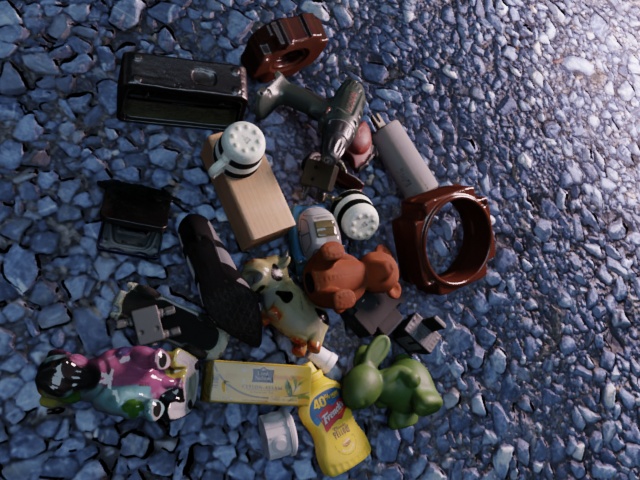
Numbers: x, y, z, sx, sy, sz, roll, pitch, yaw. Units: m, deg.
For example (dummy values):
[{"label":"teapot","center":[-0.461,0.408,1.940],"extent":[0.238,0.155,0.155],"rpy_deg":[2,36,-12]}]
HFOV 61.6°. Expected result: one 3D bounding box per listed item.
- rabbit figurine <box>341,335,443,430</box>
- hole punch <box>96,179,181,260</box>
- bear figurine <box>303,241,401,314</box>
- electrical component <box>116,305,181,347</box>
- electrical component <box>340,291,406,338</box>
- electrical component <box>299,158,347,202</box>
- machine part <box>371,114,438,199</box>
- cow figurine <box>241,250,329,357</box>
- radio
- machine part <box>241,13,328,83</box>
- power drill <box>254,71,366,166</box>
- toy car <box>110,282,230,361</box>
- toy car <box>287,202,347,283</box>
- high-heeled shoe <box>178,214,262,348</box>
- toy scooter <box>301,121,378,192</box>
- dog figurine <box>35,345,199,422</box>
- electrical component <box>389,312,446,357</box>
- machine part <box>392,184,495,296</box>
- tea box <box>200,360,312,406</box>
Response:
[{"label":"rabbit figurine","center":[0.116,0.254,0.971],"extent":[0.170,0.121,0.159],"rpy_deg":[9,58,-30]},{"label":"hole punch","center":[-0.319,-0.034,0.923],"extent":[0.142,0.092,0.116],"rpy_deg":[10,40,-16]},{"label":"bear figurine","center":[0.075,0.062,0.950],"extent":[0.196,0.132,0.120],"rpy_deg":[-6,79,-25]},{"label":"electrical component","center":[-0.274,0.138,0.856],"extent":[0.094,0.021,0.063],"rpy_deg":[-13,84,-19]},{"label":"electrical component","center":[0.098,0.123,1.047],"extent":[0.134,0.058,0.115],"rpy_deg":[48,66,-2]},{"label":"electrical component","center":[0.007,-0.119,1.041],"extent":[0.078,0.045,0.102],"rpy_deg":[12,92,22]},{"label":"machine part","center":[0.179,-0.167,1.154],"extent":[0.079,0.079,0.243],"rpy_deg":[-30,88,-26]},{"label":"cow figurine","center":[-0.061,0.105,0.969],"extent":[0.195,0.085,0.127],"rpy_deg":[43,46,-14]},{"label":"radio","center":[-0.250,-0.267,0.984],"extent":[0.229,0.131,0.073],"rpy_deg":[0,73,-22]},{"label":"machine part","center":[-0.070,-0.377,1.070],"extent":[0.179,0.179,0.056],"rpy_deg":[-25,88,-26]},{"label":"power drill","center":[-0.021,-0.248,1.044],"extent":[0.207,0.085,0.232],"rpy_deg":[16,52,17]},{"label":"toy car","center":[-0.251,0.139,0.906],"extent":[0.202,0.056,0.073],"rpy_deg":[27,73,-11]},{"label":"toy car","center":[-0.002,-0.003,1.020],"extent":[0.109,0.103,0.161],"rpy_deg":[-4,78,-24]},{"label":"high-heeled shoe","center":[-0.175,0.069,0.942],"extent":[0.086,0.145,0.248],"rpy_deg":[-26,103,-10]},{"label":"toy scooter","center":[0.060,-0.161,1.107],"extent":[0.135,0.075,0.184],"rpy_deg":[45,67,-3]},{"label":"dog figurine","center":[-0.321,0.218,0.834],"extent":[0.219,0.191,0.108],"rpy_deg":[0,75,14]},{"label":"electrical component","center":[0.192,0.181,1.033],"extent":[0.075,0.119,0.048],"rpy_deg":[44,64,-8]},{"label":"machine part","center":[0.256,-0.002,1.094],"extent":[0.201,0.087,0.201],"rpy_deg":[-19,104,-25]},{"label":"tea box","center":[-0.109,0.242,0.907],"extent":[0.169,0.098,0.068],"rpy_deg":[8,73,-21]}]
